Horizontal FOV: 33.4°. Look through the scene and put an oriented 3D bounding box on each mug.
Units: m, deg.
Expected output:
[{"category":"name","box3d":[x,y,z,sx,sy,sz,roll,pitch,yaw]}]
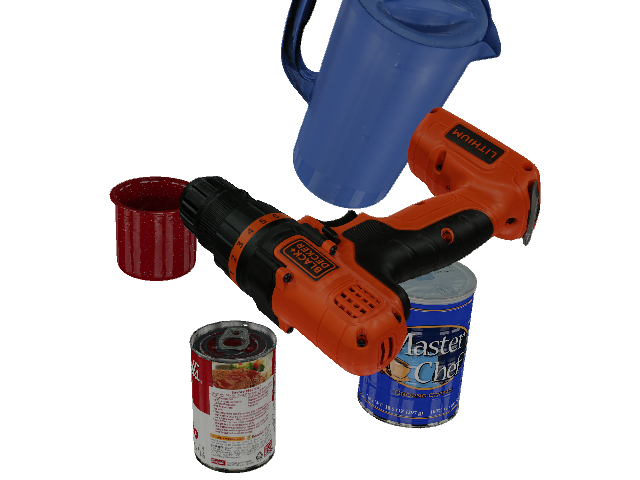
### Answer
[{"category":"mug","box3d":[-0.167,-0.016,1.103,0.093,0.081,0.117,6,26,4]}]

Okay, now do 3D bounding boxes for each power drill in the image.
[{"category":"power drill","box3d":[0.028,-0.014,0.663,0.187,0.057,0.185,-31,51,-26]}]

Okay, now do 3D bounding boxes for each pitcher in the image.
[{"category":"pitcher","box3d":[0.046,-0.148,1.009,0.144,0.149,0.243,-13,-32,-30]}]

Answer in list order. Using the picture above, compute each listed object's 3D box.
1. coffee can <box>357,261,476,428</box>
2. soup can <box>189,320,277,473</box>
[{"category":"coffee can","box3d":[0.092,0.095,1.038,0.103,0.140,0.103,3,24,-2]},{"category":"soup can","box3d":[-0.068,0.123,0.847,0.068,0.102,0.068,1,22,0]}]
